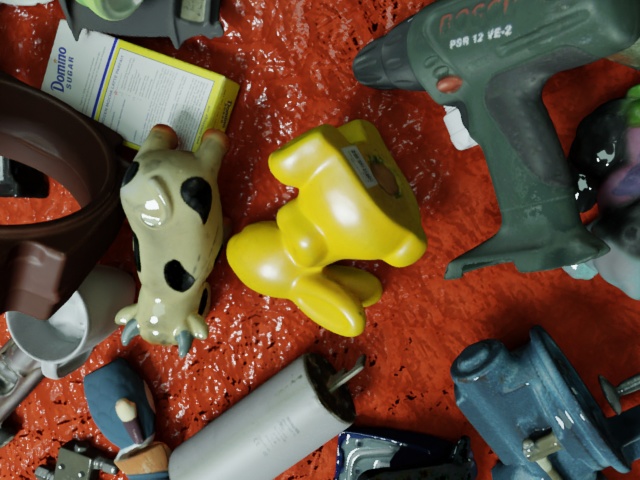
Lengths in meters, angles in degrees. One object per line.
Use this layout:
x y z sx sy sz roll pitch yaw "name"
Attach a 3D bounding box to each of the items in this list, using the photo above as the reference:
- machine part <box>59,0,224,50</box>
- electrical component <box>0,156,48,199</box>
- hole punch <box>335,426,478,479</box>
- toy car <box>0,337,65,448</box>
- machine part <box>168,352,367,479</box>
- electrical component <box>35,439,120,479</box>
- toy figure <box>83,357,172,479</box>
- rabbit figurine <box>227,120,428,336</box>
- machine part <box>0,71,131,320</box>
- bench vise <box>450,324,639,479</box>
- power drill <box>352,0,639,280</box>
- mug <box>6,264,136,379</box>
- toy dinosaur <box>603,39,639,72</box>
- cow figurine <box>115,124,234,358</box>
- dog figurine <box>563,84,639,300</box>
-0.157 -0.211 0.484 0.139 0.039 0.084 -3 70 -5 "machine part"
-0.345 -0.078 0.549 0.119 0.048 0.074 -1 94 12 "electrical component"
0.069 0.232 0.481 0.116 0.092 0.142 4 93 -18 "hole punch"
-0.328 0.146 0.564 0.202 0.053 0.089 -44 89 10 "toy car"
-0.054 0.180 0.496 0.243 0.079 0.079 -37 87 13 "machine part"
-0.259 0.246 0.572 0.094 0.021 0.063 14 97 11 "electrical component"
-0.184 0.194 0.532 0.058 0.064 0.154 -25 89 -3 "toy figure"
-0.001 -0.001 0.468 0.173 0.122 0.162 -31 98 26 "rabbit figurine"
-0.263 -0.045 0.419 0.201 0.201 0.087 28 124 -10 "machine part"
0.228 0.145 0.415 0.240 0.129 0.223 -36 86 19 "bench vise"
0.118 -0.077 0.393 0.232 0.086 0.207 -9 86 54 "power drill"
-0.222 0.070 0.507 0.081 0.107 0.109 10 102 12 "mug"
0.187 -0.214 0.358 0.192 0.131 0.404 -6 113 53 "toy dinosaur"
-0.125 0.013 0.467 0.086 0.127 0.194 12 132 5 "cow figurine"
0.243 -0.016 0.348 0.109 0.219 0.191 1 96 8 "dog figurine"
